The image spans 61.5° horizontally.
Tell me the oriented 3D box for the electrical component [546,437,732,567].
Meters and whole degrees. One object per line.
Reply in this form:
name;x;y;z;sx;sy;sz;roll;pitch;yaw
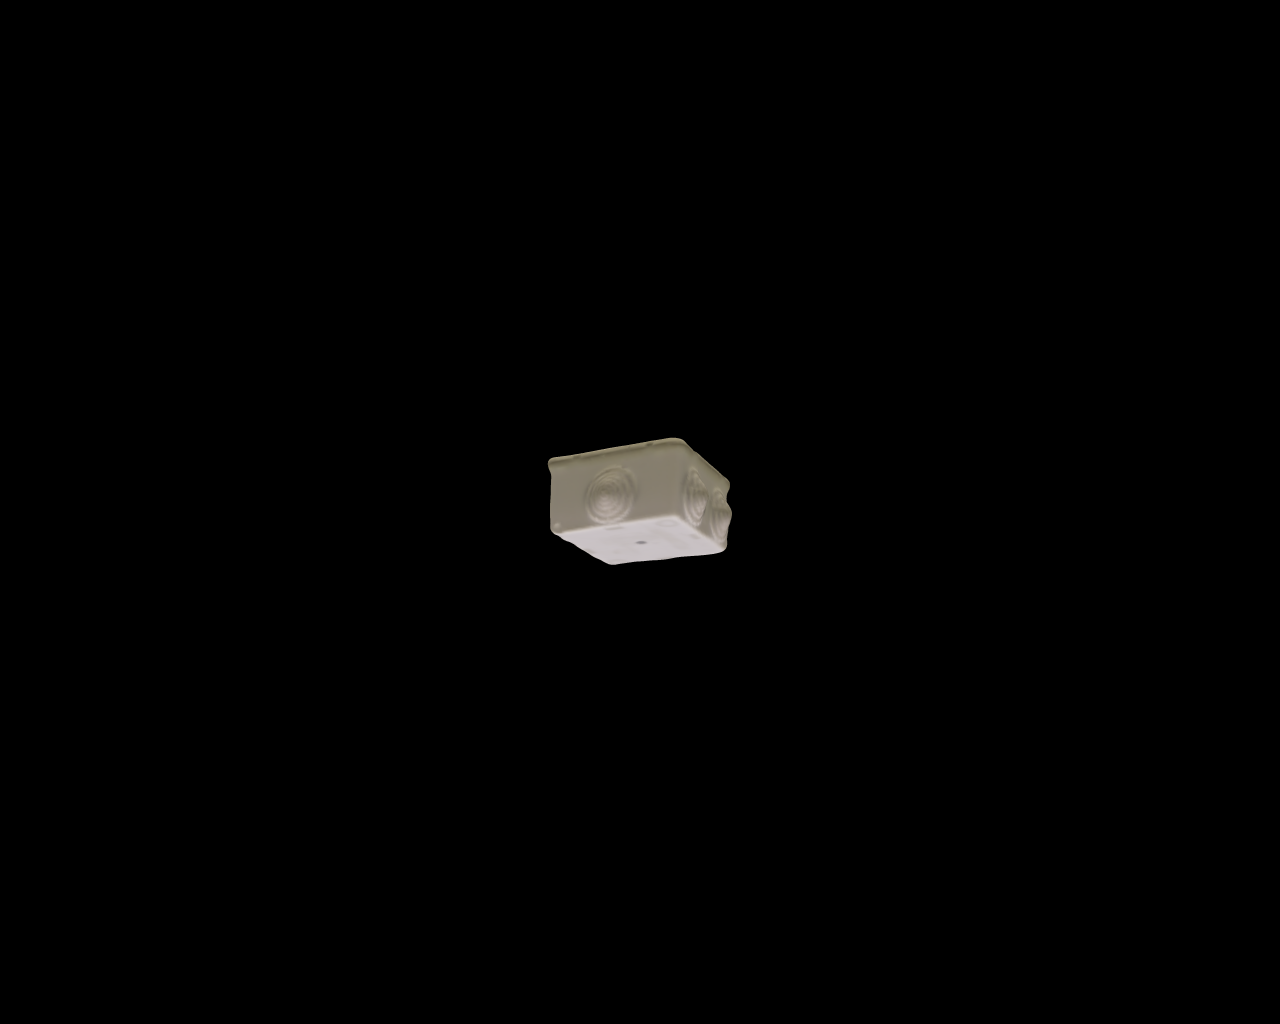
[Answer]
electrical component;0.001;-0.003;0.650;0.100;0.048;0.099;-8;-20;22
